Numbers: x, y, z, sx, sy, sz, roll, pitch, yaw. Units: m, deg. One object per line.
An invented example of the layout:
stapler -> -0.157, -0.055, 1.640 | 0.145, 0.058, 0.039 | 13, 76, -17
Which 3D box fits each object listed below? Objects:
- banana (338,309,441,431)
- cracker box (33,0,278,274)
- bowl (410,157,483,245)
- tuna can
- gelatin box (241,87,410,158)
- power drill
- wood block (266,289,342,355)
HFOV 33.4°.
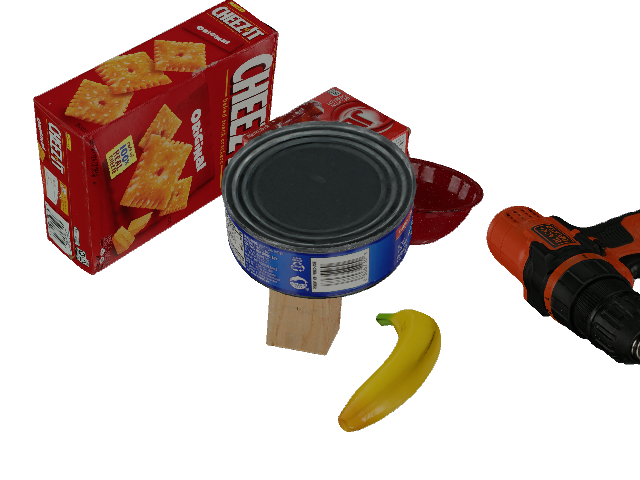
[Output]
banana -> 0.067, 0.104, 0.912 | 0.070, 0.037, 0.197 | -27, 12, 22
cracker box -> -0.135, -0.088, 0.916 | 0.072, 0.164, 0.213 | 38, 53, 24
bowl -> 0.087, -0.038, 1.118 | 0.162, 0.055, 0.162 | 6, 23, -3
tuna can -> 0.000, -0.014, 0.479 | 0.086, 0.034, 0.086 | -1, 44, 1
gelatin box -> 0.004, -0.062, 0.711 | 0.089, 0.030, 0.073 | -32, 49, -29
power drill -> 0.231, 0.015, 0.733 | 0.187, 0.057, 0.184 | -9, 29, -16
wood block -> -0.017, 0.041, 1.476 | 0.090, 0.206, 0.090 | 9, 22, 10
